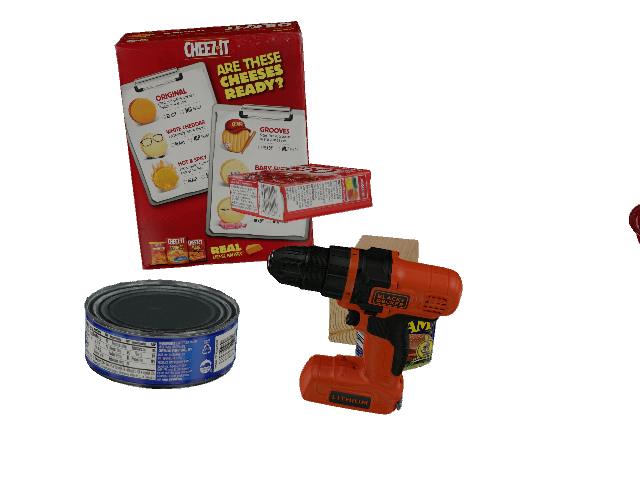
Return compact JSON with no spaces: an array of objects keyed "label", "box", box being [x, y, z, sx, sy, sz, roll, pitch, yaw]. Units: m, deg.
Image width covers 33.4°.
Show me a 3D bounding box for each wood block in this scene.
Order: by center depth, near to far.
[{"label":"wood block","box":[0.080,0.070,1.547,0.091,0.090,0.206,6,21,13]}]

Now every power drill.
[{"label":"power drill","box":[0.030,0.085,1.041,0.184,0.188,0.057,11,42,-1]}]

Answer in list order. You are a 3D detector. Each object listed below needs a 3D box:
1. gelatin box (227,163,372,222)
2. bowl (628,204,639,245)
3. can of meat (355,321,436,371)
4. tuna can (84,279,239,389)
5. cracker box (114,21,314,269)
[{"label":"gelatin box","box":[-0.016,-0.037,0.770,0.073,0.030,0.089,-10,12,-28]},{"label":"bowl","box":[0.411,0.007,1.146,0.162,0.055,0.162,-1,26,0]},{"label":"can of meat","box":[0.093,0.114,1.315,0.102,0.084,0.057,-9,29,-24]},{"label":"tuna can","box":[-0.089,0.051,0.598,0.086,0.034,0.086,4,16,-1]},{"label":"cracker box","box":[-0.092,-0.087,0.984,0.164,0.214,0.072,-4,21,-2]}]
